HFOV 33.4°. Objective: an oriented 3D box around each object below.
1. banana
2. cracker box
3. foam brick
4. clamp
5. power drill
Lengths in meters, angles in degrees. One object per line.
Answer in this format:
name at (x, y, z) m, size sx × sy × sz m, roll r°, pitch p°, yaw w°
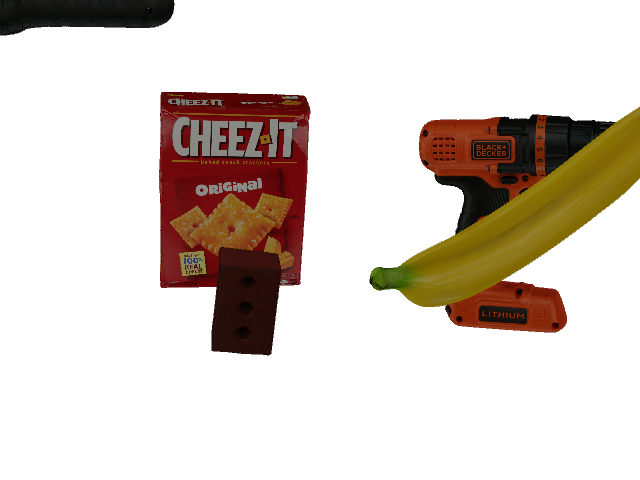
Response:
banana at (0.119, -0.014, 0.589) m, size 0.198 × 0.037 × 0.069 m, roll -33°, pitch -14°, yaw -1°
cracker box at (-0.099, -0.054, 1.200) m, size 0.164 × 0.214 × 0.072 m, roll 0°, pitch 23°, yaw -9°
foam brick at (-0.064, 0.051, 0.906) m, size 0.053 × 0.078 × 0.051 m, roll 5°, pitch 14°, yaw -6°
clamp at (-0.175, -0.139, 0.603) m, size 0.171 × 0.039 × 0.120 m, roll -6°, pitch 23°, yaw -14°
power drill at (0.179, -0.017, 0.932) m, size 0.185 × 0.188 × 0.057 m, roll 3°, pitch 13°, yaw 18°
